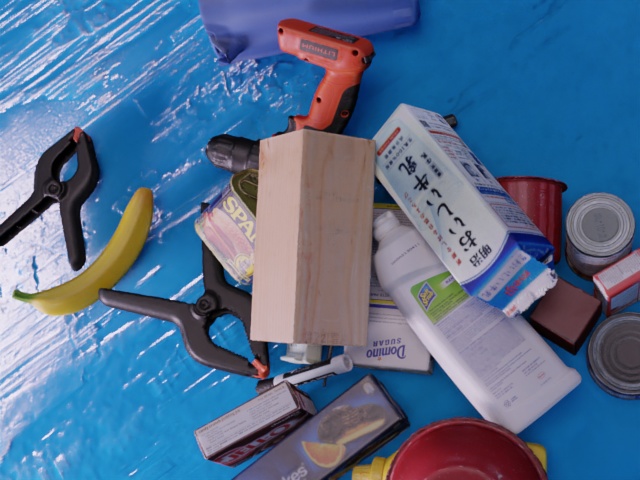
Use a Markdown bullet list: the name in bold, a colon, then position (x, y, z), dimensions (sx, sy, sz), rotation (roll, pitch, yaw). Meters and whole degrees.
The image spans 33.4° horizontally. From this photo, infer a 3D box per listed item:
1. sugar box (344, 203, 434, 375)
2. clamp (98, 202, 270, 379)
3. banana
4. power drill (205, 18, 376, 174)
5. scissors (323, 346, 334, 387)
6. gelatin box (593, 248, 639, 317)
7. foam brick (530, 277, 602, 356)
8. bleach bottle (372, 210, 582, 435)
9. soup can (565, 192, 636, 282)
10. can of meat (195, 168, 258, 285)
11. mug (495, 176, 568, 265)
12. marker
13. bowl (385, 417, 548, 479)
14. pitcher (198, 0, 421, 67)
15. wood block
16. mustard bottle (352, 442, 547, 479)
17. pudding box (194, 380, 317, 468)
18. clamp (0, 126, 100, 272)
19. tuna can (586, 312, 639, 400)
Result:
- **sugar box**: position (0.082, 0.051, 1.135), dimensions (0.093, 0.048, 0.176), rotation (5, 80, 15)
- **clamp**: position (-0.121, 0.066, 1.183), dimensions (0.210, 0.036, 0.164), rotation (39, 80, 17)
- **banana**: position (-0.252, 0.025, 1.215), dimensions (0.197, 0.069, 0.037), rotation (-41, 28, -8)
- **power drill**: position (-0.026, -0.141, 1.163), dimensions (0.184, 0.057, 0.188), rotation (16, 114, 7)
- **scissors**: position (0.019, 0.048, 1.145), dimensions (0.016, 0.096, 0.202), rotation (10, 105, -14)
- **gelatin box**: position (0.309, 0.039, 1.059), dimensions (0.073, 0.089, 0.030), rotation (-31, 67, 3)
- **foam brick**: position (0.247, 0.076, 1.070), dimensions (0.053, 0.078, 0.051), rotation (32, 85, 19)
- **bleach bottle**: position (0.143, 0.071, 1.070), dimensions (0.102, 0.068, 0.251), rotation (-36, 82, -12)
- **soup can**: position (0.280, -0.002, 1.071), dimensions (0.068, 0.102, 0.068), rotation (-4, 74, 12)
- **can of meat**: position (-0.077, -0.012, 1.159), dimensions (0.102, 0.057, 0.084), rotation (52, 128, 6)
- **mug**: position (0.198, -0.016, 1.108), dimensions (0.117, 0.093, 0.081), rotation (-5, 77, 39)
- **marker**: position (-0.020, 0.144, 1.124), dimensions (0.121, 0.020, 0.020), rotation (-21, 69, 31)
- **bowl**: position (0.135, 0.251, 1.000), dimensions (0.162, 0.055, 0.162), rotation (1, 92, 14)
- **pitcher**: position (-0.013, -0.289, 1.214), dimensions (0.243, 0.145, 0.149), rotation (-8, 100, 8)
- **wood block**: position (-0.007, 0.001, 1.073), dimensions (0.090, 0.091, 0.206), rotation (6, 84, -31)
- **mustard bottle**: position (0.127, 0.243, 1.062), dimensions (0.192, 0.058, 0.096), rotation (3, 87, 14)
- **pudding box**: position (-0.064, 0.192, 1.106), dimensions (0.113, 0.090, 0.039), rotation (-31, 69, 3)
- **clamp**: position (-0.301, -0.047, 1.258), dimensions (0.120, 0.039, 0.171), rotation (25, 83, 9)
- **tuna can**: position (0.310, 0.116, 1.067), dimensions (0.086, 0.033, 0.086), rotation (-4, 74, 12)
